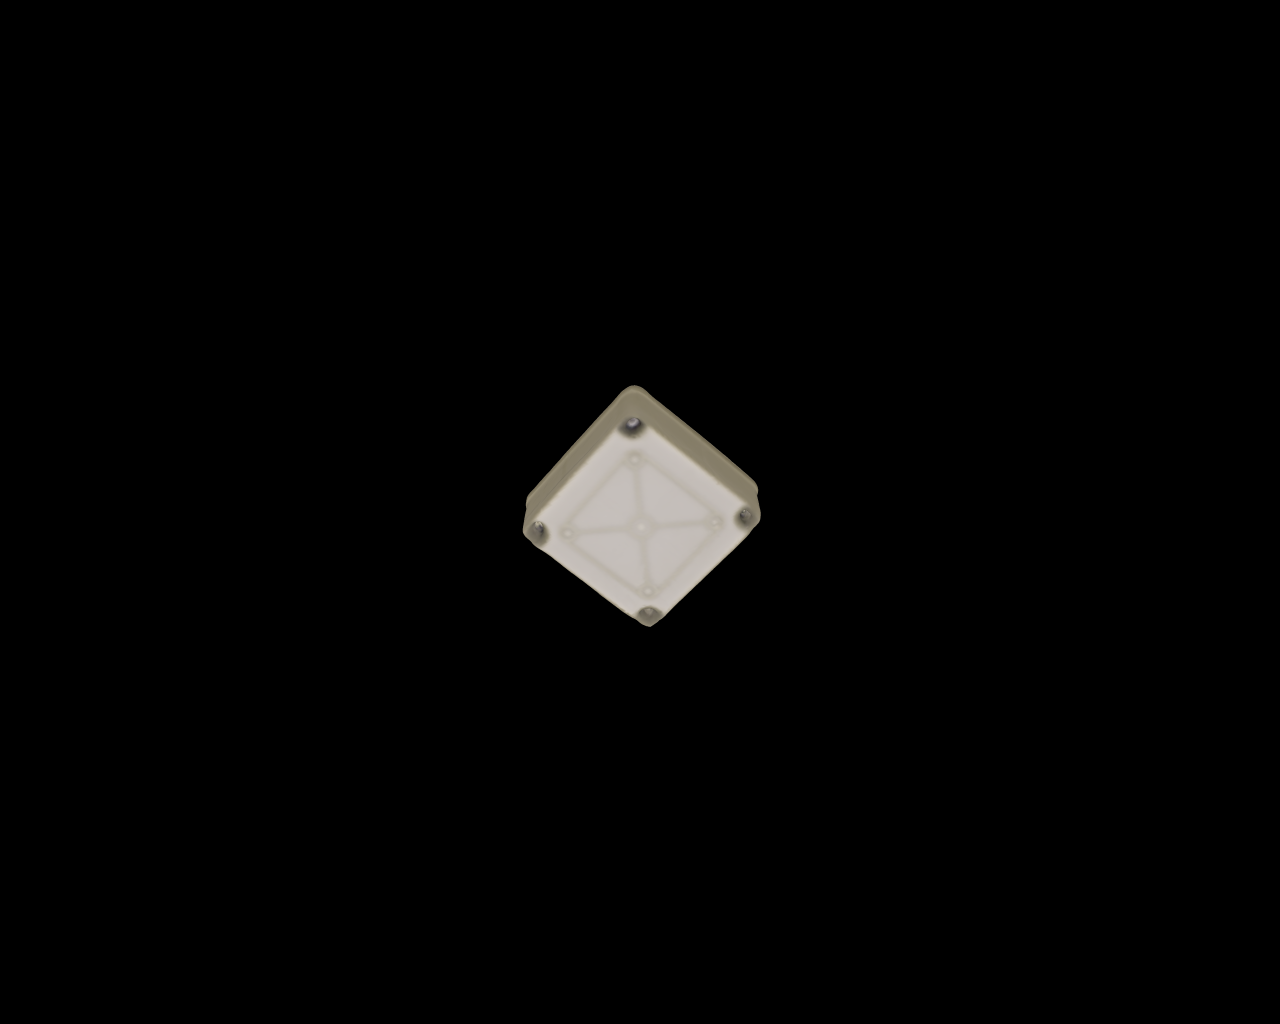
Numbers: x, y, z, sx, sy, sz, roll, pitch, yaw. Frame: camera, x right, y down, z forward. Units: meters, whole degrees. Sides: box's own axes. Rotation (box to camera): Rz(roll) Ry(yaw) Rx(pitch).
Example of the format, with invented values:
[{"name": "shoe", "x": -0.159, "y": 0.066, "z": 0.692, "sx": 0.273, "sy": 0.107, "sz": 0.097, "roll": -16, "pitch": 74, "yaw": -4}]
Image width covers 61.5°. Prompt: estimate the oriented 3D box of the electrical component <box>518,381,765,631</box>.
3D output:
[{"name": "electrical component", "x": 0.001, "y": -0.003, "z": 0.650, "sx": 0.108, "sy": 0.108, "sz": 0.056, "roll": 38, "pitch": 20, "yaw": -16}]
